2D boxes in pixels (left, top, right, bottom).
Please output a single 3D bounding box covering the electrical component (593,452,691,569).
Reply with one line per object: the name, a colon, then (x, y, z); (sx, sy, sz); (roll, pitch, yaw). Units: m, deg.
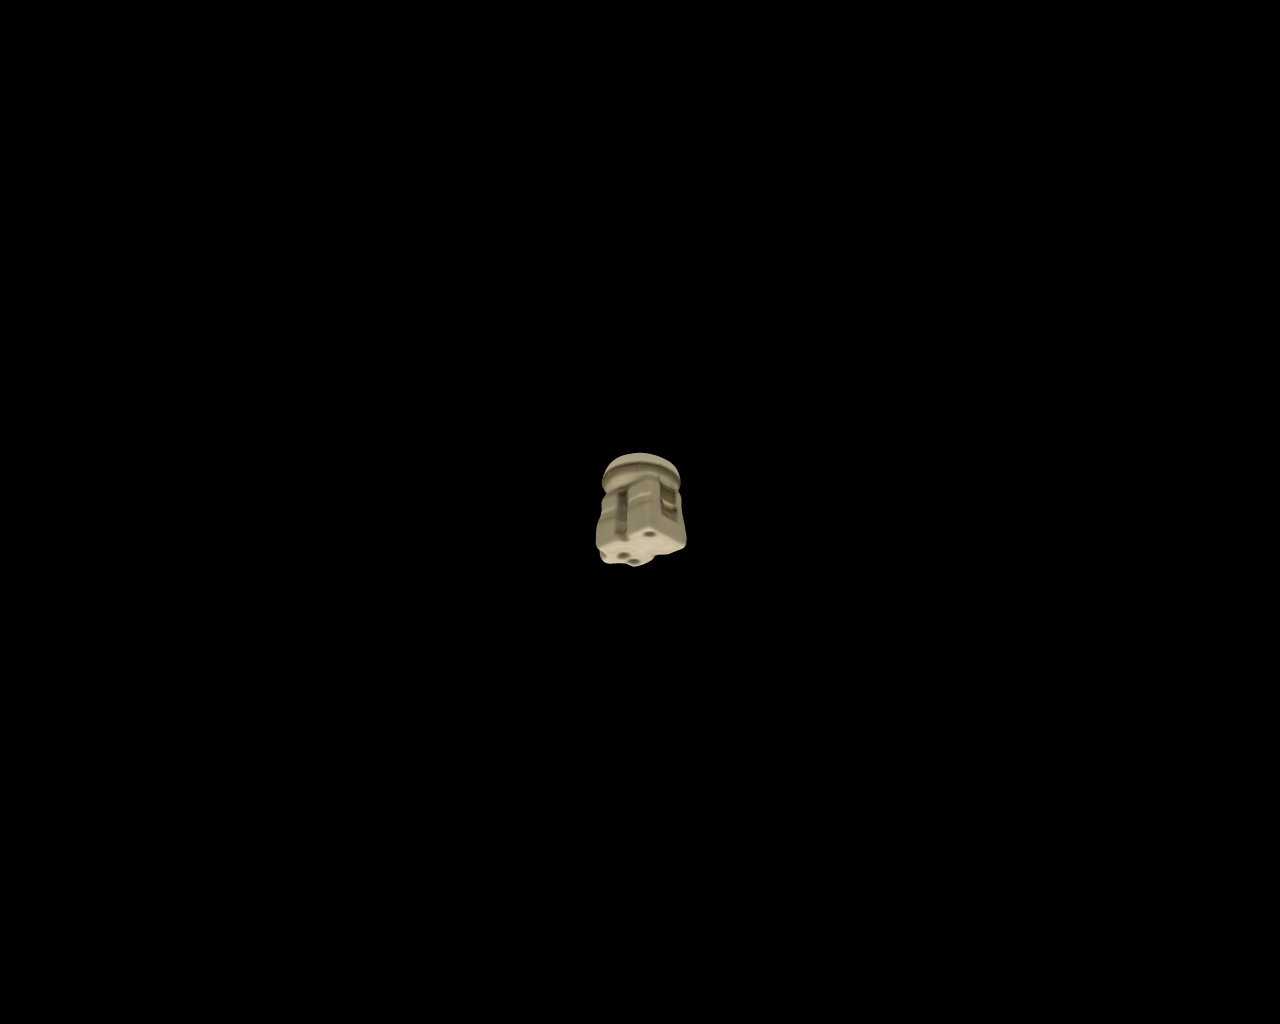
electrical component: (0.001, -0.003, 0.650); (0.066, 0.055, 0.048); (-22, -36, 34)
